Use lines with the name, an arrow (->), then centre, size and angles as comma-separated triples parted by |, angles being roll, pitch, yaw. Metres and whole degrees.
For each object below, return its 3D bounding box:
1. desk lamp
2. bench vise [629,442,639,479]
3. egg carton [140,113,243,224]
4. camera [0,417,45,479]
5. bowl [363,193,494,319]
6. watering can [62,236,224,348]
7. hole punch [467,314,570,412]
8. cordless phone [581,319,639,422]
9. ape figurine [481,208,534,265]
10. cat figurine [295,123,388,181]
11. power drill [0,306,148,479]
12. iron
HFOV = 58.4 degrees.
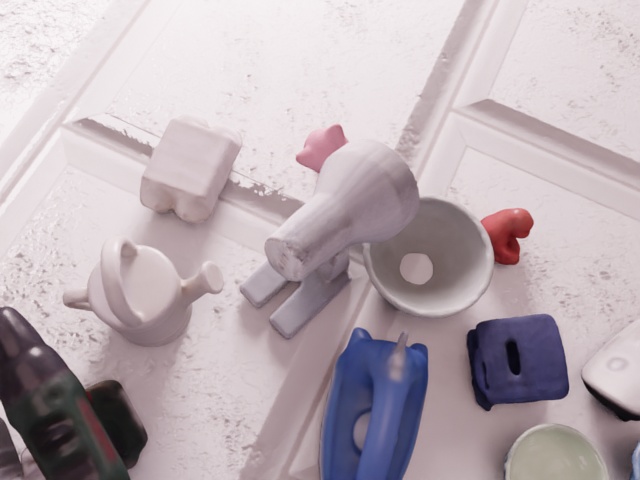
desk lamp -> 0.006, 0.002, 0.676 | 0.118, 0.213, 0.203 | 43, 73, 11
bench vise -> 0.385, 0.295, 0.597 | 0.121, 0.220, 0.207 | 22, 71, 4
egg carton -> -0.174, -0.098, 0.775 | 0.107, 0.069, 0.150 | 18, 70, 3
camera -> -0.351, 0.251, 0.623 | 0.143, 0.101, 0.136 | -27, 74, -12
bowl -> 0.136, 0.028, 0.750 | 0.167, 0.075, 0.167 | 1, 71, -4
watering can -> -0.202, 0.054, 0.653 | 0.173, 0.194, 0.101 | -27, 74, -12
hole punch -> 0.240, 0.151, 0.706 | 0.101, 0.091, 0.108 | -3, 71, -5
cordless phone -> 0.411, 0.143, 0.671 | 0.148, 0.185, 0.094 | -37, 77, -15
ape figurine -> 0.253, -0.013, 0.764 | 0.076, 0.092, 0.078 | 33, 72, 8
cat figurine -> 0.031, -0.113, 0.770 | 0.128, 0.118, 0.067 | 2, 70, -3
power drill -> -0.254, 0.186, 0.595 | 0.076, 0.208, 0.229 | -32, 76, -14
iron -> 0.061, 0.225, 0.640 | 0.118, 0.141, 0.258 | 14, 70, 1
